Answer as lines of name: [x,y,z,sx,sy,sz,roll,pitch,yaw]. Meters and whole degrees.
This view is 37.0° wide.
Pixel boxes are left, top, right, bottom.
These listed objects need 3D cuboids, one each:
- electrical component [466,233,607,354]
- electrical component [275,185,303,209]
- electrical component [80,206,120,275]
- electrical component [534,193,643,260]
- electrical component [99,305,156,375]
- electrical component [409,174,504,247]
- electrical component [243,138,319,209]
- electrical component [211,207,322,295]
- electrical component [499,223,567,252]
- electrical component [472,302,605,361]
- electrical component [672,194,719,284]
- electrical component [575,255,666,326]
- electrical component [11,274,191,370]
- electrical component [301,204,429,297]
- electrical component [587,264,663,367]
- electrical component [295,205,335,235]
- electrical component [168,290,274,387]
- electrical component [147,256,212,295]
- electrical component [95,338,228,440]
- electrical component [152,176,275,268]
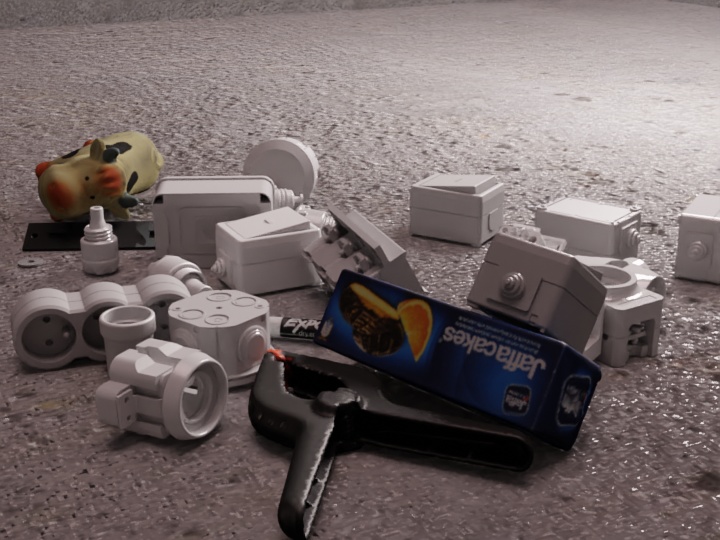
electrical component: [0.120,0.012,0.726,0.062,0.061,0.096,20,-6,33]
electrical component: [-0.100,-0.074,1.154,0.078,0.040,0.040,-3,20,-11]
electrical component: [-0.242,-0.028,0.996,0.035,0.061,0.035,0,20,0]
electrical component: [0.216,-0.028,0.998,0.096,0.061,0.062,15,25,36]
electrical component: [-0.170,0.054,0.790,0.040,0.046,0.040,0,20,0]
electrical component: [0.094,-0.067,1.106,0.096,0.061,0.062,11,23,28]
electrical component: [-0.086,-0.107,1.192,0.080,0.080,0.051,3,15,8]
electrical component: [-0.088,-0.017,0.966,0.096,0.061,0.062,-10,22,-25]
electrical component: [0.136,-0.002,0.903,0.042,0.063,0.081,13,66,34]
electrical component: [0.133,0.042,0.811,0.089,0.055,0.050,13,24,32]
electrical component: [0.329,-0.027,0.994,0.061,0.061,0.096,10,22,26]
electrical component: [0.223,0.012,0.912,0.077,0.043,0.079,17,26,39]
electrical component: [-0.200,0.034,0.838,0.138,0.052,0.074,-7,21,-18]
electrical component: [0.000,0.000,0.906,0.063,0.078,0.121,-34,27,-6]
electrical component: [0.188,0.030,0.844,0.050,0.055,0.089,-13,23,-31]
electrical component: [-0.037,-0.036,1.047,0.062,0.048,0.048,10,21,7]
electrical component: [-0.103,0.051,0.794,0.080,0.051,0.080,0,20,0]
electrical component: [-0.149,0.014,0.907,0.062,0.043,0.043,20,28,41]
electrical component: [-0.125,0.080,0.706,0.057,0.058,0.078,8,22,29]
electrical component: [-0.138,-0.047,1.026,0.113,0.078,0.057,-1,23,-3]
